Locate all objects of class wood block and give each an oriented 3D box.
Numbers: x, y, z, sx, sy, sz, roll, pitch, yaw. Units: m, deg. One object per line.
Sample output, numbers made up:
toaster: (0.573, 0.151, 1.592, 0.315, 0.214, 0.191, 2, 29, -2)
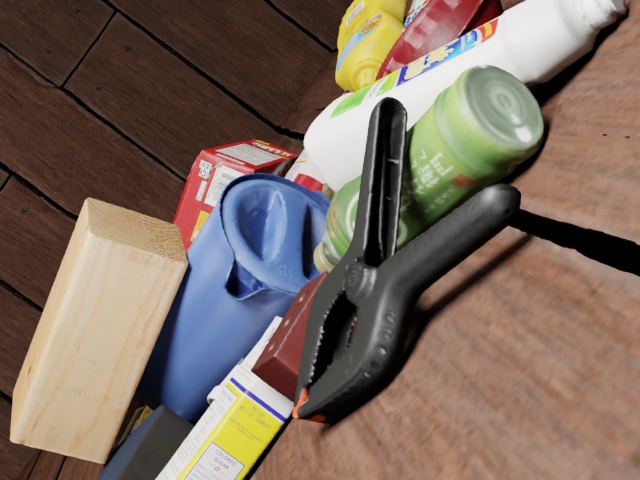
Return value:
wood block: (-0.198, 0.080, 0.946, 0.206, 0.090, 0.091, -65, 21, 17)

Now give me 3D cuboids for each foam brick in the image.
foam brick: (-0.004, 0.072, 0.752, 0.078, 0.051, 0.053, -58, 10, -27)

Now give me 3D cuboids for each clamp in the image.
clamp: (0.034, 0.019, 0.665, 0.210, 0.036, 0.165, -62, 30, 22)

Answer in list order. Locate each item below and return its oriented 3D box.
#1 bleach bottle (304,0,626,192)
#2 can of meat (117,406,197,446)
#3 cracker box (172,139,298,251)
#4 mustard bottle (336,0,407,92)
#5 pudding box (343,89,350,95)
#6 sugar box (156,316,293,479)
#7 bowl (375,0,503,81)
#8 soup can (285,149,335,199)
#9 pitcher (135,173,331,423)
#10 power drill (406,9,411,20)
bleach bottle: (0.106, -0.118, 0.775, 0.251, 0.068, 0.102, -27, 14, 37)
can of meat: (-0.152, 0.186, 1.069, 0.084, 0.057, 0.102, -47, 11, 28)
cracker box: (-0.104, -0.026, 1.226, 0.213, 0.072, 0.164, -37, -31, -75)
mustard bottle: (0.057, -0.212, 1.188, 0.096, 0.058, 0.191, -44, 22, 29)
pudding box: (0.045, -0.087, 0.982, 0.039, 0.090, 0.113, -51, 9, 20)
sugar box: (-0.062, 0.142, 0.816, 0.176, 0.048, 0.093, -51, 8, -7)
bowl: (0.123, -0.181, 1.012, 0.162, 0.055, 0.162, -46, 18, 20)
soup can: (-0.012, -0.053, 1.219, 0.102, 0.068, 0.069, -57, 10, -28)
pitcher: (-0.076, 0.058, 0.974, 0.243, 0.149, 0.145, -50, 44, 39)
power drill: (0.100, -0.200, 1.247, 0.188, 0.057, 0.184, -51, 12, 5)
